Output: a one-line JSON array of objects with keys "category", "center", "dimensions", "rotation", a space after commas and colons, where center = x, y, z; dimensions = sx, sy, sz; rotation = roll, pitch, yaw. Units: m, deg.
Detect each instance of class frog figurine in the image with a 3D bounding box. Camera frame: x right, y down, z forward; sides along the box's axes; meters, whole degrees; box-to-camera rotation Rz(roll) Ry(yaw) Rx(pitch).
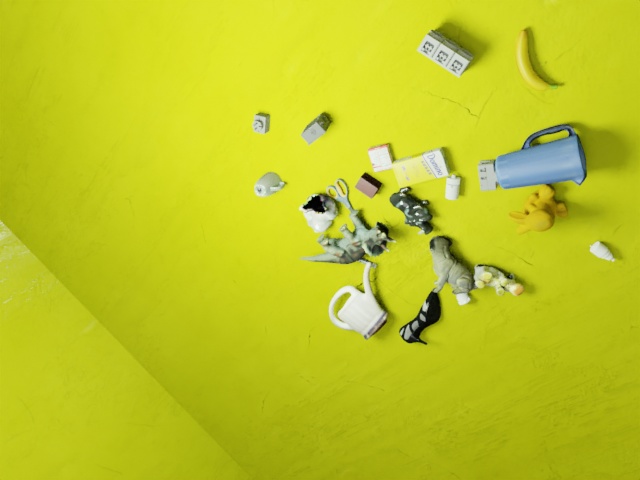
[{"category": "frog figurine", "center": [0.006, -0.098, 1.949], "dimensions": [0.137, 0.125, 0.156], "rotation": [-7, 148, 19]}]

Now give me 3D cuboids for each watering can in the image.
[{"category": "watering can", "center": [0.172, 0.254, 2.019], "dimensions": [0.225, 0.106, 0.341], "rotation": [38, 125, 3]}]
